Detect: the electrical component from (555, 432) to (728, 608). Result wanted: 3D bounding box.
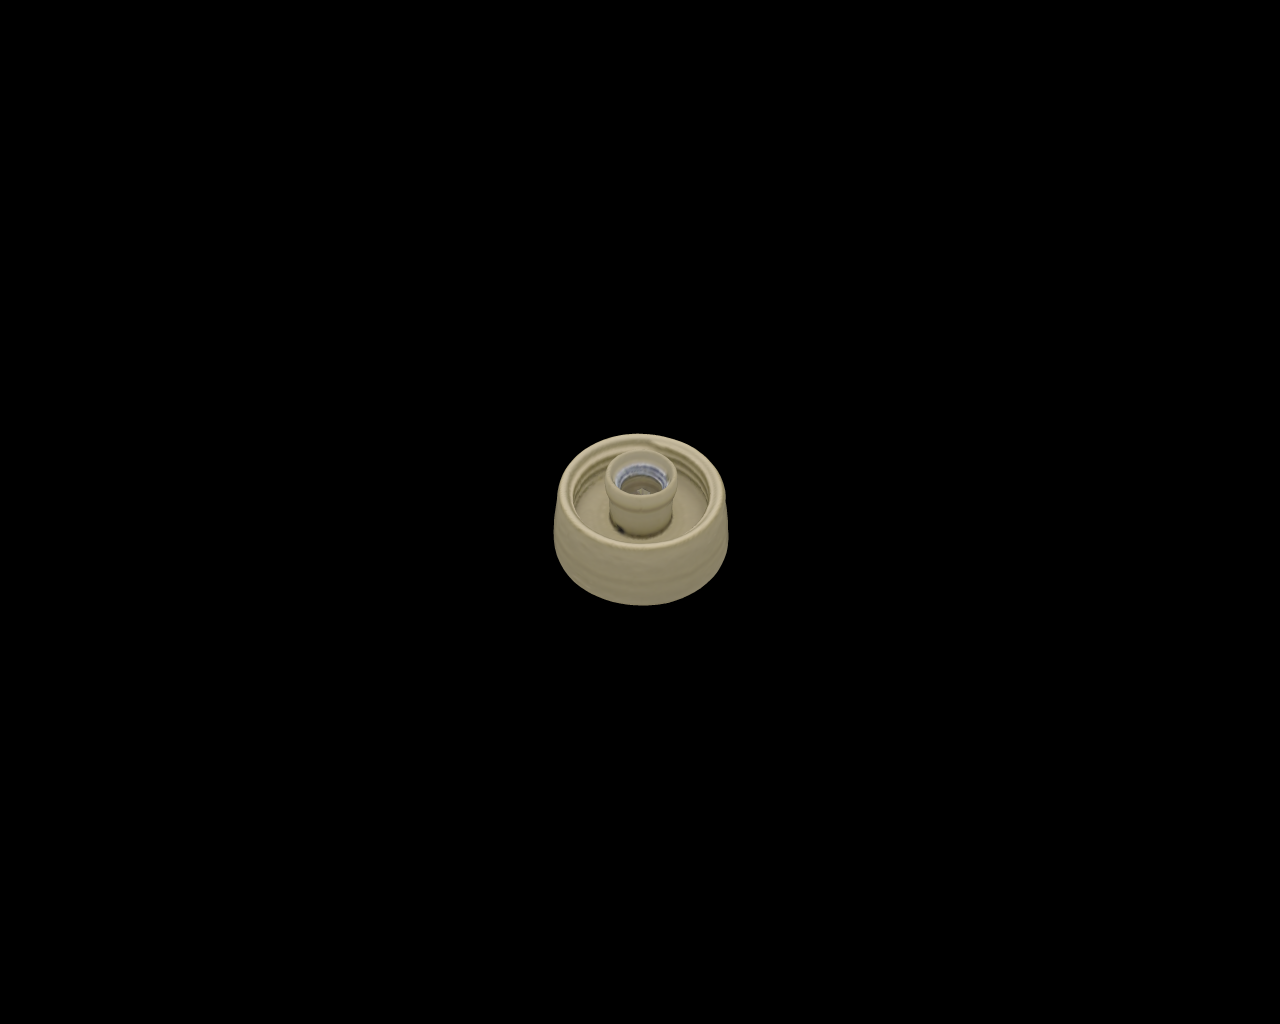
[{"bbox_3d":[0.001,-0.003,0.650,0.108,0.108,0.060,0,-44,0],"label":"electrical component"}]
